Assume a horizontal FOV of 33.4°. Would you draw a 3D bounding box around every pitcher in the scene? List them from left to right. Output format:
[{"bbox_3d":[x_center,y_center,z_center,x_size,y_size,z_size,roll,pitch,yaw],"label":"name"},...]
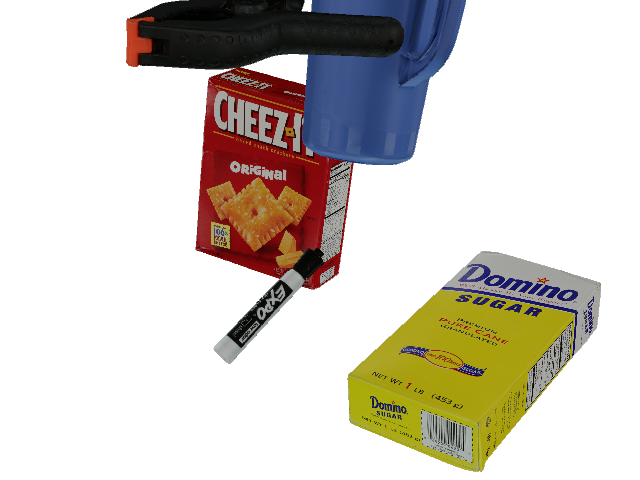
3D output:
[{"bbox_3d":[0.056,-0.194,0.975,0.145,0.243,0.149,9,15,5],"label":"pitcher"}]

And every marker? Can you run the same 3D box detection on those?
[{"bbox_3d":[-0.040,0.052,0.878,0.020,0.121,0.020,40,-14,12],"label":"marker"}]

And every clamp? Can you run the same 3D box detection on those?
[{"bbox_3d":[-0.047,-0.136,0.670,0.171,0.039,0.120,-7,22,-28],"label":"clamp"}]

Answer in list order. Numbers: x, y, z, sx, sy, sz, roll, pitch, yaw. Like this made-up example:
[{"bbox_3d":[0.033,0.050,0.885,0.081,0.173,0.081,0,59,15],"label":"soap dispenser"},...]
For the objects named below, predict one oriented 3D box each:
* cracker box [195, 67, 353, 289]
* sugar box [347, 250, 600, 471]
[{"bbox_3d":[-0.052,-0.069,1.201,0.164,0.214,0.072,19,28,24],"label":"cracker box"},{"bbox_3d":[0.104,0.070,0.692,0.093,0.048,0.175,17,38,31],"label":"sugar box"}]
